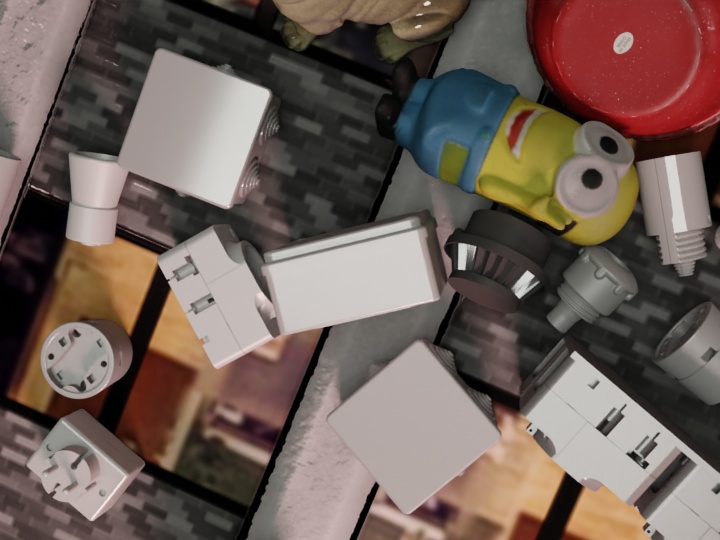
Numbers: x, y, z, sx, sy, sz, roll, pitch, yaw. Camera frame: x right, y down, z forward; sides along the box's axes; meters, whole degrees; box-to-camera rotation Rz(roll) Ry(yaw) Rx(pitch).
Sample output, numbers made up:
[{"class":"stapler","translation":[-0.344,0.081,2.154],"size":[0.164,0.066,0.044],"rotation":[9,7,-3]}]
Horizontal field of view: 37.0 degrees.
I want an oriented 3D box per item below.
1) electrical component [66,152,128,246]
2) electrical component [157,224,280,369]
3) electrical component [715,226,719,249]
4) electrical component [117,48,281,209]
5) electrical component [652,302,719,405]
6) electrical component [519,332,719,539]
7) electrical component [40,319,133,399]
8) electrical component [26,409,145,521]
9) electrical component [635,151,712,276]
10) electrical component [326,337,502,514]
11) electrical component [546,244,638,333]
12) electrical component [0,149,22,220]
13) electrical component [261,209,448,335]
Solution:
[{"class":"electrical component","translation":[-0.193,-0.051,0.784],"size":[0.044,0.044,0.065],"rotation":[11,100,7]},{"class":"electrical component","translation":[-0.094,0.016,0.768],"size":[0.056,0.050,0.089],"rotation":[-29,89,9]},{"class":"electrical component","translation":[0.285,-0.036,0.708],"size":[0.095,0.054,0.059],"rotation":[-44,87,8]},{"class":"electrical component","translation":[-0.112,-0.099,0.764],"size":[0.100,0.048,0.099],"rotation":[22,96,6]},{"class":"electrical component","translation":[0.233,0.057,0.722],"size":[0.047,0.055,0.055],"rotation":[42,98,0]},{"class":"electrical component","translation":[0.190,0.129,0.706],"size":[0.186,0.105,0.060],"rotation":[41,98,4]},{"class":"electrical component","translation":[-0.198,0.063,0.787],"size":[0.055,0.047,0.055],"rotation":[0,94,8]},{"class":"electrical component","translation":[-0.205,0.145,0.779],"size":[0.066,0.077,0.047],"rotation":[40,98,4]},{"class":"electrical component","translation":[0.213,-0.036,0.724],"size":[0.043,0.043,0.081],"rotation":[-9,92,9]},{"class":"electrical component","translation":[0.039,0.106,0.755],"size":[0.100,0.048,0.099],"rotation":[-41,87,8]},{"class":"electrical component","translation":[0.155,0.016,0.736],"size":[0.048,0.048,0.062],"rotation":[43,107,4]},{"class":"electrical component","translation":[-0.285,-0.051,0.795],"size":[0.043,0.043,0.081],"rotation":[22,96,6]},{"class":"electrical component","translation":[0.000,0.000,0.725],"size":[0.109,0.109,0.056],"rotation":[-13,94,9]}]
